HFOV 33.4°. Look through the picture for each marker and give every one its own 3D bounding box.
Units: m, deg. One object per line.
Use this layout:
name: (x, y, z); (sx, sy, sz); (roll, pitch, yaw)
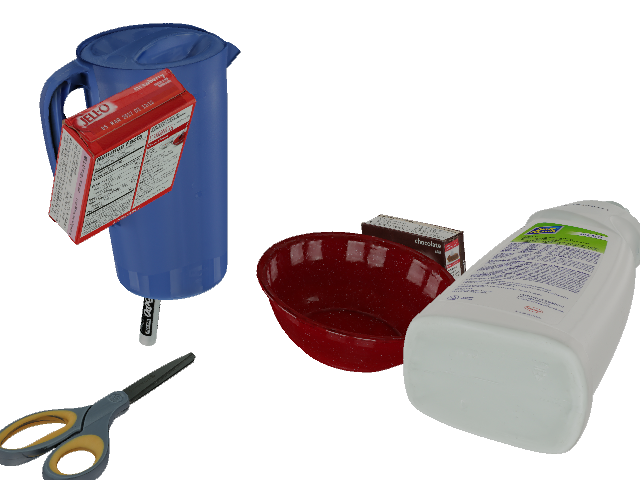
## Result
marker: (-0.181, 0.064, 1.152); (0.020, 0.121, 0.020); (8, 37, -6)

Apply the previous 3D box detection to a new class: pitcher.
pitcher: (-0.155, -0.068, 0.985); (0.149, 0.243, 0.145); (5, 28, 11)

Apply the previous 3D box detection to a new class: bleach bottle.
bleach bottle: (0.144, 0.030, 0.631); (0.103, 0.068, 0.250); (12, 26, 28)

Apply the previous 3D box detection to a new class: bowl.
bowl: (0.028, 0.054, 0.828); (0.162, 0.055, 0.162); (7, 27, -4)

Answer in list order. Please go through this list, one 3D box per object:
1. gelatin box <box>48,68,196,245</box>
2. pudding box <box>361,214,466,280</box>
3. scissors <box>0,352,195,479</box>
gelatin box: (-0.112, -0.047, 0.598); (0.073, 0.030, 0.089); (-35, -17, -34)
pudding box: (0.097, 0.027, 1.103); (0.114, 0.090, 0.039); (11, 29, 41)
scissors: (-0.159, 0.143, 0.850); (0.201, 0.016, 0.096); (-17, 36, -37)
